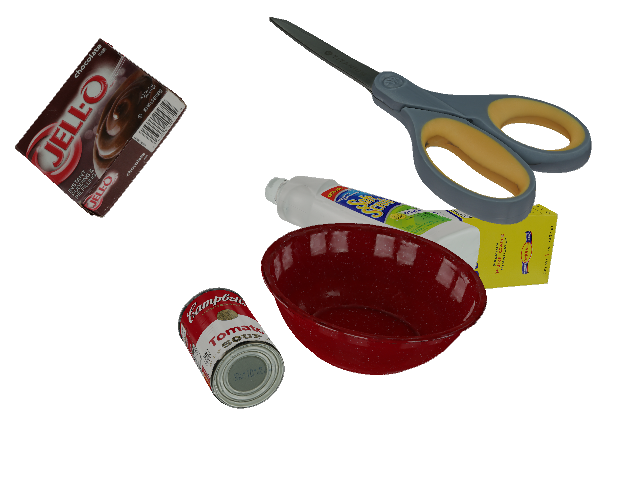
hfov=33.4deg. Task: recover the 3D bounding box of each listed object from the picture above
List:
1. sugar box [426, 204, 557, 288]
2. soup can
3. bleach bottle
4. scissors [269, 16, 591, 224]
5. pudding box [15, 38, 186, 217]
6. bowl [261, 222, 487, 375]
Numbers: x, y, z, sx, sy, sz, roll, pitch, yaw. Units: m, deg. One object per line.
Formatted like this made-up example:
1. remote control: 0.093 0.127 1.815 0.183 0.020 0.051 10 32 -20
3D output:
1. sugar box: 0.192 0.010 1.264 0.176 0.093 0.048 -5 20 -25
2. soup can: -0.080 0.095 0.945 0.068 0.068 0.102 0 24 -25
3. bleach bottle: 0.037 -0.016 1.116 0.251 0.068 0.102 22 28 35
4. scissors: 0.057 -0.076 0.543 0.096 0.016 0.202 -16 44 -20
5. pudding box: -0.171 -0.088 0.829 0.090 0.113 0.039 37 -3 29
6. bowl: 0.035 0.048 0.766 0.162 0.055 0.162 6 28 -3
